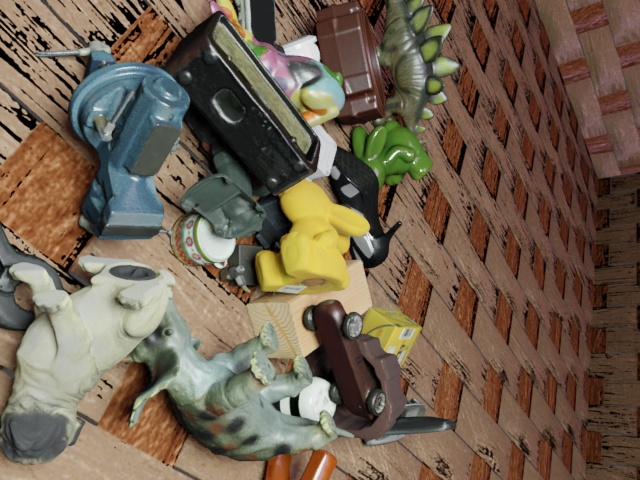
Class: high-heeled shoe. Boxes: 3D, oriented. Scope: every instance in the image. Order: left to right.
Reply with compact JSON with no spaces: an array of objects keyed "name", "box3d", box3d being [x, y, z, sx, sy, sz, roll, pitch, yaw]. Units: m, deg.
[{"name":"high-heeled shoe","box3d":[0.055,-0.063,1.042,0.249,0.145,0.086,51,41,7]}]

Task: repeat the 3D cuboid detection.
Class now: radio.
[{"name":"radio","box3d":[-0.093,-0.175,0.710,0.229,0.073,0.131,48,22,-24]}]

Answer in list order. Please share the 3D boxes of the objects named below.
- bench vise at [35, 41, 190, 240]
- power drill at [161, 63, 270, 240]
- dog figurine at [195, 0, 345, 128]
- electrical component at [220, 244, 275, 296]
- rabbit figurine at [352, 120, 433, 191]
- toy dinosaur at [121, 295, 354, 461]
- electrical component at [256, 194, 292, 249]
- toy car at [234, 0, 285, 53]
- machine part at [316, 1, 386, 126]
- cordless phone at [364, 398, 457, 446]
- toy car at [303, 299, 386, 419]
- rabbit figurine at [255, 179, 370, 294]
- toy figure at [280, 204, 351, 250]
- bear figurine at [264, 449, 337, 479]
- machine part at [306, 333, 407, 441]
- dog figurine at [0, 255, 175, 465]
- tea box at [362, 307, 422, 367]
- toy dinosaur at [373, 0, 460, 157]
[{"name":"bench vise","box3d":[-0.229,-0.124,0.608,0.129,0.223,0.241,-9,57,-36]},{"name":"power drill","box3d":[-0.140,-0.112,0.730,0.231,0.086,0.207,45,19,-38]},{"name":"dog figurine","box3d":[-0.081,-0.262,0.792,0.108,0.192,0.219,-86,154,-52]},{"name":"electrical component","box3d":[-0.102,0.044,0.812,0.102,0.045,0.078,17,72,-49]},{"name":"rabbit figurine","box3d":[0.129,-0.160,1.093,0.170,0.121,0.158,-42,121,-31]},{"name":"toy dinosaur","box3d":[-0.106,0.217,0.691,0.404,0.192,0.131,58,12,-36]},{"name":"electrical component","box3d":[-0.064,-0.041,0.857,0.074,0.048,0.119,57,28,-26]},{"name":"toy car","box3d":[-0.104,-0.360,0.879,0.073,0.056,0.201,-3,89,-46]},{"name":"machine part","box3d":[0.064,-0.323,1.005,0.201,0.087,0.200,-22,102,-74]},{"name":"cordless phone","box3d":[0.181,0.338,1.005,0.146,0.184,0.088,18,65,-49]},{"name":"toy car","box3d":[0.041,0.176,0.791,0.053,0.089,0.202,-40,118,-43]},{"name":"rabbit figurine","box3d":[-0.009,-0.014,0.787,0.162,0.122,0.173,2,63,-26]},{"name":"toy figure","box3d":[-0.001,0.001,0.924,0.082,0.089,0.180,55,35,-13]},{"name":"bear figurine","box3d":[-0.002,0.409,0.814,0.195,0.120,0.132,48,45,-37]},{"name":"machine part","box3d":[0.055,0.237,0.880,0.056,0.179,0.179,-7,89,-56]},{"name":"dog figurine","box3d":[-0.236,0.123,0.556,0.172,0.121,0.190,0,109,-33]},{"name":"tea box","box3d":[0.099,0.209,0.957,0.098,0.068,0.169,15,106,-50]},{"name":"toy dinosaur","box3d":[0.179,-0.396,1.131,0.105,0.199,0.470,-38,115,-52]}]
